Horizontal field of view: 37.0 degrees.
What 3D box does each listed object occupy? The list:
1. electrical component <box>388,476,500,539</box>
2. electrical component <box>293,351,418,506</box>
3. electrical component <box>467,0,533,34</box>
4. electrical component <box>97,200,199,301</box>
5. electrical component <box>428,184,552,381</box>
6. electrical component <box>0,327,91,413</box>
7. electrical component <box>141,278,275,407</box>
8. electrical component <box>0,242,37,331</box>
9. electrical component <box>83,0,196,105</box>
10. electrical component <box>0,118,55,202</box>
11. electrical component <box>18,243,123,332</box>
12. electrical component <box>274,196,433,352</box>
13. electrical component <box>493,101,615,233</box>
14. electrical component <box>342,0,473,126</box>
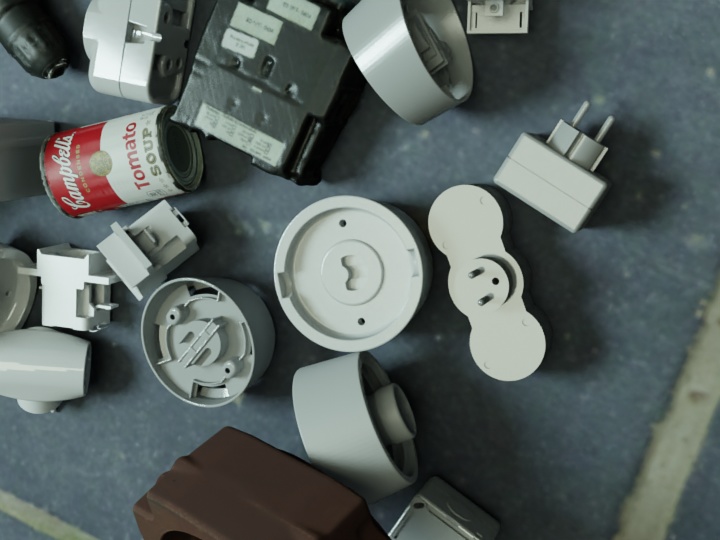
[{"bbox_3d":[0.048,0.205,0.770,0.062,0.061,0.096,36,105,11],"label":"electrical component"},{"bbox_3d":[0.004,0.108,0.752,0.060,0.108,0.108,-23,89,13],"label":"electrical component"},{"bbox_3d":[0.090,-0.199,0.713,0.042,0.064,0.081,3,97,18],"label":"electrical component"},{"bbox_3d":[-0.156,-0.016,0.806,0.064,0.081,0.042,-40,83,-12],"label":"electrical component"},{"bbox_3d":[0.086,0.009,0.731,0.052,0.074,0.138,-19,90,19],"label":"electrical component"},{"bbox_3d":[-0.256,0.087,0.860,0.077,0.044,0.079,5,134,-8],"label":"electrical component"},{"bbox_3d":[-0.114,0.052,0.804,0.099,0.064,0.099,2,96,17],"label":"electrical component"},{"bbox_3d":[-0.316,0.019,0.845,0.060,0.108,0.108,27,103,20],"label":"electrical component"},{"bbox_3d":[-0.166,-0.175,0.802,0.059,0.054,0.095,14,100,16],"label":"electrical component"},{"bbox_3d":[-0.290,-0.086,0.820,0.078,0.113,0.057,6,100,17],"label":"electrical component"},{"bbox_3d":[-0.223,0.014,0.847,0.081,0.042,0.063,7,99,18],"label":"electrical component"},{"bbox_3d":[0.000,0.000,0.764,0.108,0.060,0.108,2,96,18],"label":"electrical component"},{"bbox_3d":[0.140,-0.075,0.719,0.066,0.047,0.076,34,105,11],"label":"electrical component"},{"bbox_3d":[0.036,-0.149,0.719,0.064,0.099,0.099,-34,85,24],"label":"electrical component"}]
